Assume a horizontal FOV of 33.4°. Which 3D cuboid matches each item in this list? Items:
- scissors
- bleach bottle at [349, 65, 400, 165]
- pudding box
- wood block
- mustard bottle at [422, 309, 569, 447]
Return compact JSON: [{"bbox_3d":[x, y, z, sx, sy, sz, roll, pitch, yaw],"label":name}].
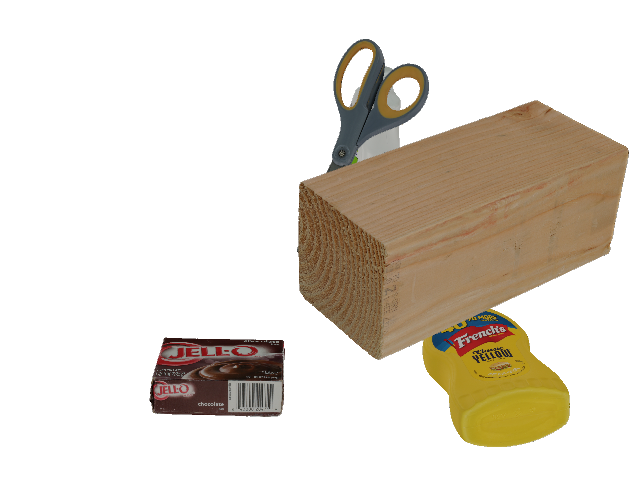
[{"bbox_3d":[0.040,-0.082,0.955,0.096,0.202,0.016,7,-7,17],"label":"scissors"},{"bbox_3d":[0.057,-0.073,1.229,0.068,0.251,0.103,-2,23,-19],"label":"bleach bottle"},{"bbox_3d":[-0.088,0.118,0.936,0.113,0.039,0.090,3,18,-3],"label":"pudding box"},{"bbox_3d":[0.094,-0.013,0.710,0.205,0.090,0.091,-21,39,-29],"label":"wood block"},{"bbox_3d":[0.144,0.106,0.954,0.096,0.058,0.192,-11,26,-6],"label":"mustard bottle"}]
